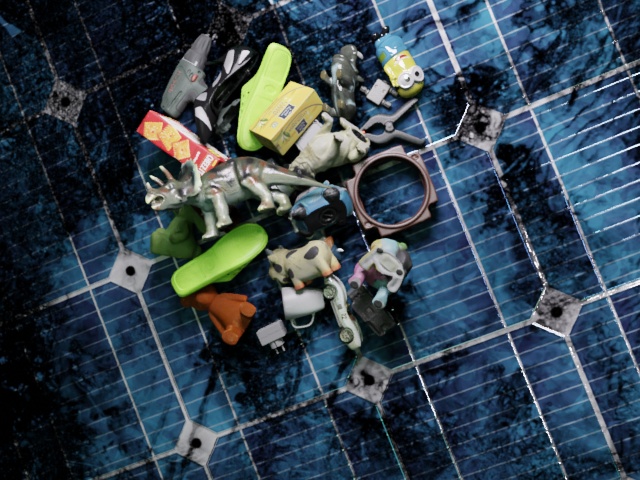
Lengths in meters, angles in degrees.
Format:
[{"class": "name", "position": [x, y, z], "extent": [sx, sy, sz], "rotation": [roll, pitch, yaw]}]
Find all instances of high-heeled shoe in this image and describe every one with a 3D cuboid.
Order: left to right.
[{"class": "high-heeled shoe", "position": [-0.222, -0.351, 1.306], "extent": [0.145, 0.086, 0.248], "rotation": [-1, 80, 12]}]

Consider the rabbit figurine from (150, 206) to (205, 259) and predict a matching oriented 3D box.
[{"class": "rabbit figurine", "position": [-0.350, -0.040, 1.385], "extent": [0.159, 0.121, 0.170], "rotation": [12, 95, -1]}]

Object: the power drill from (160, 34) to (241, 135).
[{"class": "power drill", "position": [-0.293, -0.391, 1.395], "extent": [0.207, 0.086, 0.232], "rotation": [38, 94, 0]}]

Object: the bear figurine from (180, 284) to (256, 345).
[{"class": "bear figurine", "position": [-0.265, 0.167, 1.378], "extent": [0.196, 0.132, 0.120], "rotation": [34, 87, -1]}]

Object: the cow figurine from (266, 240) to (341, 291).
[{"class": "cow figurine", "position": [-0.055, 0.056, 1.347], "extent": [0.195, 0.085, 0.127], "rotation": [-26, 86, 36]}]

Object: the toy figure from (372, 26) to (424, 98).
[{"class": "toy figure", "position": [0.196, -0.439, 1.338], "extent": [0.082, 0.089, 0.180], "rotation": [-35, 78, 19]}]

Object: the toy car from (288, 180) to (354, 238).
[{"class": "toy car", "position": [-0.005, -0.083, 1.325], "extent": [0.162, 0.109, 0.103], "rotation": [-25, 43, -1]}]

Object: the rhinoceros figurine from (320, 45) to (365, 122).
[{"class": "rhinoceros figurine", "position": [0.064, -0.390, 1.336], "extent": [0.073, 0.112, 0.190], "rotation": [-1, 86, 48]}]

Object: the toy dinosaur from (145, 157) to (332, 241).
[{"class": "toy dinosaur", "position": [-0.192, -0.126, 1.230], "extent": [0.405, 0.131, 0.192], "rotation": [-20, 83, -18]}]

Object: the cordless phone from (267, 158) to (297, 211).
[{"class": "cordless phone", "position": [-0.164, -0.114, 1.331], "extent": [0.146, 0.184, 0.088], "rotation": [53, 138, 5]}]

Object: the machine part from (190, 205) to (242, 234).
[{"class": "machine part", "position": [-0.276, -0.092, 1.353], "extent": [0.056, 0.179, 0.179], "rotation": [-42, 86, 7]}]

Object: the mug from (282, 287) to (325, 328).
[{"class": "mug", "position": [-0.040, 0.168, 1.374], "extent": [0.107, 0.081, 0.109], "rotation": [-9, 85, -2]}]

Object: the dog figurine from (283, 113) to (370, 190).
[{"class": "dog figurine", "position": [0.018, -0.197, 1.328], "extent": [0.190, 0.172, 0.121], "rotation": [-49, 41, 31]}]

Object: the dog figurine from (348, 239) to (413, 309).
[{"class": "dog figurine", "position": [0.156, 0.048, 1.279], "extent": [0.108, 0.219, 0.191], "rotation": [33, 121, 3]}]

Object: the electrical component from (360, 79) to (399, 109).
[{"class": "electrical component", "position": [0.151, -0.377, 1.371], "extent": [0.094, 0.021, 0.063], "rotation": [33, 94, 6]}]

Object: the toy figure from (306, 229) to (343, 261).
[{"class": "toy figure", "position": [-0.003, -0.004, 1.377], "extent": [0.058, 0.064, 0.154], "rotation": [-33, 83, -19]}]

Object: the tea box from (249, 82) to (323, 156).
[{"class": "tea box", "position": [-0.083, -0.304, 1.341], "extent": [0.098, 0.068, 0.169], "rotation": [30, 77, 41]}]

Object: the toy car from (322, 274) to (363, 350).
[{"class": "toy car", "position": [0.058, 0.179, 1.364], "extent": [0.056, 0.073, 0.201], "rotation": [-20, 89, 10]}]

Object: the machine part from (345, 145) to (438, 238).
[{"class": "machine part", "position": [0.178, -0.119, 1.340], "extent": [0.201, 0.087, 0.201], "rotation": [-22, 87, 7]}]

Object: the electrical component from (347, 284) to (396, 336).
[{"class": "electrical component", "position": [0.123, 0.169, 1.336], "extent": [0.058, 0.115, 0.134], "rotation": [-42, 86, 1]}]
